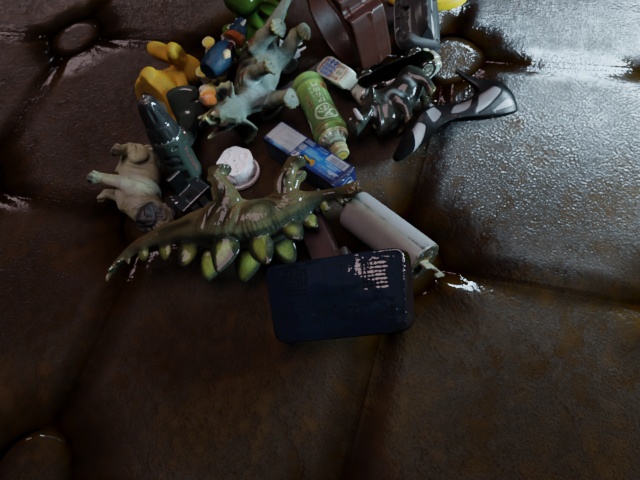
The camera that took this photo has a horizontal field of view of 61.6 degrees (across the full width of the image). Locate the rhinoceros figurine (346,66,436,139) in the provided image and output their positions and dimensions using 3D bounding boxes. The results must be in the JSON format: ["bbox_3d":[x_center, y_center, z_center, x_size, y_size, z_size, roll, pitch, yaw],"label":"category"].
[{"bbox_3d":[0.137,-0.267,1.055,0.190,0.073,0.112,-42,88,-6],"label":"rhinoceros figurine"}]

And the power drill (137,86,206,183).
[{"bbox_3d":[-0.283,-0.228,1.075,0.086,0.231,0.207,-14,42,4],"label":"power drill"}]

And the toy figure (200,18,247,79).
[{"bbox_3d":[-0.201,-0.413,1.155,0.064,0.057,0.154,23,67,21],"label":"toy figure"}]

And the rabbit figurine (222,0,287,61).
[{"bbox_3d":[-0.155,-0.505,1.223,0.159,0.170,0.121,-18,59,3],"label":"rabbit figurine"}]

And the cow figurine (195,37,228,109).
[{"bbox_3d":[-0.243,-0.360,1.213,0.068,0.098,0.167,9,73,-8],"label":"cow figurine"}]

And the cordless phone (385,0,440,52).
[{"bbox_3d":[0.169,-0.470,1.195,0.184,0.088,0.146,-8,73,27],"label":"cordless phone"}]

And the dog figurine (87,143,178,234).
[{"bbox_3d":[-0.341,-0.101,1.089,0.191,0.121,0.172,30,74,11],"label":"dog figurine"}]

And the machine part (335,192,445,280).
[{"bbox_3d":[0.118,-0.010,0.935,0.079,0.079,0.243,-44,61,-13],"label":"machine part"}]

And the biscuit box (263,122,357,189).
[{"bbox_3d":[-0.020,-0.155,1.056,0.203,0.062,0.059,37,73,27],"label":"biscuit box"}]

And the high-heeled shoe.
[{"bbox_3d":[0.263,-0.216,1.041,0.145,0.086,0.248,39,91,-1],"label":"high-heeled shoe"}]

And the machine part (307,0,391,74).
[{"bbox_3d":[0.055,-0.469,1.137,0.087,0.201,0.201,-34,60,-5],"label":"machine part"}]

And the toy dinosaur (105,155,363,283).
[{"bbox_3d":[-0.155,-0.030,0.943,0.472,0.105,0.198,-11,67,8],"label":"toy dinosaur"}]

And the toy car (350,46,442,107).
[{"bbox_3d":[0.159,-0.344,1.130,0.202,0.056,0.074,-25,52,-3],"label":"toy car"}]

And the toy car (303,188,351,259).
[{"bbox_3d":[-0.002,-0.003,0.971,0.089,0.053,0.202,-32,59,11],"label":"toy car"}]

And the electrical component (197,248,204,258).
[{"bbox_3d":[-0.210,-0.003,1.021,0.102,0.045,0.078,20,65,22],"label":"electrical component"}]

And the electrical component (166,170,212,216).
[{"bbox_3d":[-0.245,-0.082,1.032,0.048,0.119,0.075,35,71,28],"label":"electrical component"}]

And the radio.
[{"bbox_3d":[0.034,0.092,0.862,0.230,0.073,0.131,-9,80,19],"label":"radio"}]

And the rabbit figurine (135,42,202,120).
[{"bbox_3d":[-0.335,-0.367,1.213,0.122,0.162,0.173,14,46,33],"label":"rabbit figurine"}]

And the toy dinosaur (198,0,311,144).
[{"bbox_3d":[-0.129,-0.362,1.140,0.192,0.131,0.405,-12,50,38],"label":"toy dinosaur"}]
